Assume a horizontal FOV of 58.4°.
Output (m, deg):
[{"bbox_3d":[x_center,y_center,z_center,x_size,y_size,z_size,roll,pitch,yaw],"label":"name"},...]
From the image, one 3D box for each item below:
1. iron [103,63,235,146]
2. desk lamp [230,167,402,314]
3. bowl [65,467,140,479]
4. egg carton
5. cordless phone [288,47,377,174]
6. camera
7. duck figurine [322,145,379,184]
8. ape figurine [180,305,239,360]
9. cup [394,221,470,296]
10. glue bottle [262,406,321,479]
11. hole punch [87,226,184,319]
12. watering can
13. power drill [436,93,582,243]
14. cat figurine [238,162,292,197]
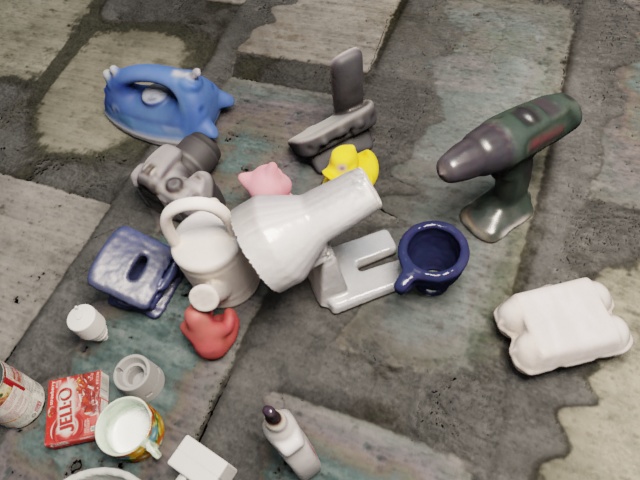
[{"bbox_3d":[-0.290,-0.252,0.992,0.257,0.142,0.119,9,60,14],"label":"iron"},{"bbox_3d":[0.007,0.003,0.742,0.203,0.214,0.117,-21,57,-4],"label":"desk lamp"},{"bbox_3d":[-0.247,0.349,0.644,0.167,0.075,0.167,-4,57,6],"label":"bowl"},{"bbox_3d":[0.301,0.108,0.716,0.150,0.069,0.107,-14,57,0],"label":"egg carton"},{"bbox_3d":[0.014,-0.208,0.892,0.148,0.185,0.094,-33,59,-12],"label":"cordless phone"},{"bbox_3d":[-0.211,-0.108,0.913,0.142,0.101,0.137,25,65,22],"label":"camera"},{"bbox_3d":[0.044,-0.113,0.886,0.105,0.086,0.077,-39,60,-15],"label":"duck figurine"},{"bbox_3d":[-0.153,0.114,0.769,0.077,0.092,0.076,2,58,10],"label":"ape figurine"},{"bbox_3d":[0.142,0.044,0.766,0.091,0.095,0.118,37,70,27],"label":"cup"},{"bbox_3d":[-0.039,0.216,0.638,0.037,0.173,0.078,-35,59,-13],"label":"glue bottle"},{"bbox_3d":[-0.261,0.044,0.830,0.101,0.091,0.109,13,61,17],"label":"hole punch"},{"bbox_3d":[-0.146,0.013,0.770,0.101,0.194,0.172,-26,58,-8],"label":"watering can"},{"bbox_3d":[0.245,-0.091,0.768,0.230,0.209,0.075,-35,59,-13],"label":"power drill"},{"bbox_3d":[-0.057,-0.063,0.851,0.127,0.118,0.067,34,69,26],"label":"cat figurine"}]
